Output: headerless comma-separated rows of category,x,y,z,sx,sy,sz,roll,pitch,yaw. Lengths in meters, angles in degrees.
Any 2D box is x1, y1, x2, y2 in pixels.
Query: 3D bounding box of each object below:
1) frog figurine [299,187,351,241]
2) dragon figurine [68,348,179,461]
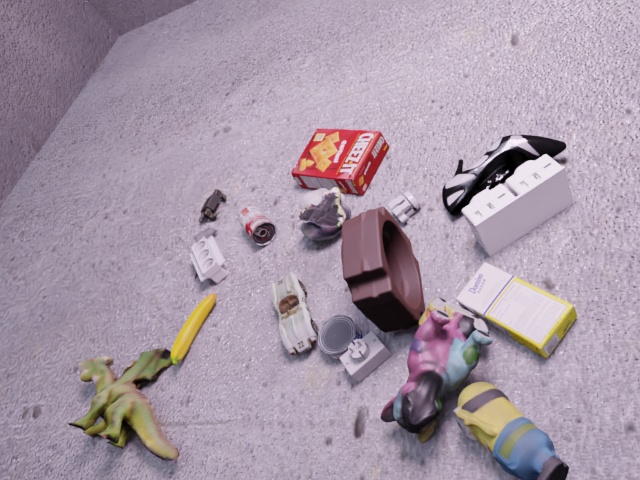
frog figurine,0.004,-0.063,1.253,0.138,0.122,0.159,-57,8,-6
dragon figurine,-0.425,0.351,1.187,0.410,0.119,0.248,4,49,26
